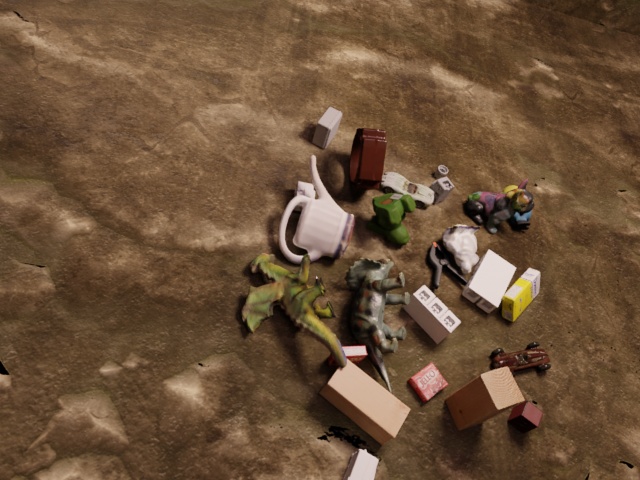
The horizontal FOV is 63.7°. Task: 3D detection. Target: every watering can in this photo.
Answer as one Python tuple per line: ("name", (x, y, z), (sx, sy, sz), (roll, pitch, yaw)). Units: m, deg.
("watering can", (0.005, -0.080, 1.597), (0.224, 0.352, 0.103), (21, -15, -6))

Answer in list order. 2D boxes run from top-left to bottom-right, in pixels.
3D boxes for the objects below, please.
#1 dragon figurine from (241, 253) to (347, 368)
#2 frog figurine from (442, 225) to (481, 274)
("dragon figurine", (-0.093, 0.188, 1.414), (0.243, 0.419, 0.119), (-19, -35, 0))
("frog figurine", (0.468, 0.034, 1.701), (0.122, 0.161, 0.137), (-6, -11, 38))
